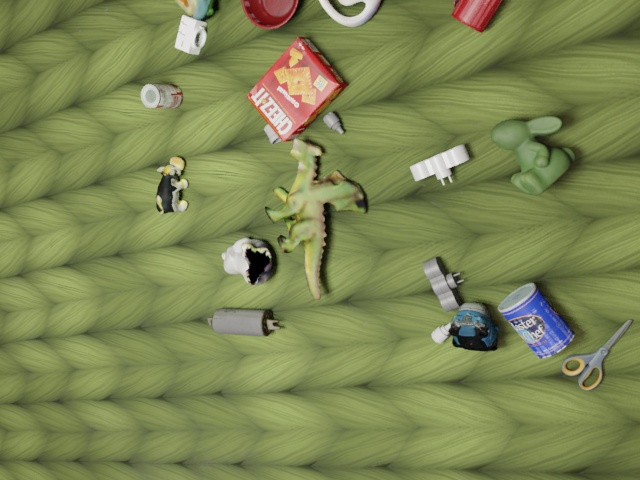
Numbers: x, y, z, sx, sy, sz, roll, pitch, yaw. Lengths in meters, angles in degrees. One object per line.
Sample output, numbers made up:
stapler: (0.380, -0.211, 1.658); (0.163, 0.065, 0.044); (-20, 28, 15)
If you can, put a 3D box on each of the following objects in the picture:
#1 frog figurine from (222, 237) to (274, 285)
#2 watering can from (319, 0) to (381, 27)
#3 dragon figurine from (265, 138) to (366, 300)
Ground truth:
frog figurine: (-0.206, 0.062, 1.471); (0.159, 0.124, 0.136); (-8, 112, 60)
watering can: (0.066, -0.665, 1.161); (0.223, 0.106, 0.341); (-9, 119, 23)
dragon figurine: (0.004, -0.068, 1.344); (0.241, 0.123, 0.409); (-24, 93, 17)
